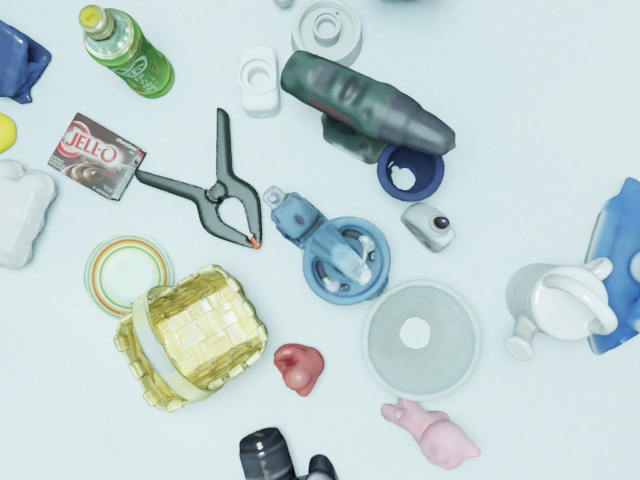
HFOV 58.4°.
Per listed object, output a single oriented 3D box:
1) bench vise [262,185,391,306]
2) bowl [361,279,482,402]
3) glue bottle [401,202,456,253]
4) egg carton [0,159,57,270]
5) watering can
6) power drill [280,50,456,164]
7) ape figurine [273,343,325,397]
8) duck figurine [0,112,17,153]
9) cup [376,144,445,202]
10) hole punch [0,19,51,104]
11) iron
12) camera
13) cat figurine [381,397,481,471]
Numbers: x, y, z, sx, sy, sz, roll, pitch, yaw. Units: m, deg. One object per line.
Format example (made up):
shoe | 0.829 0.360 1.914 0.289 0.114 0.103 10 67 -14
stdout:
bench vise | 0.002 0.014 0.747 0.207 0.219 0.121 23 89 1
bowl | 0.140 0.139 0.815 0.167 0.074 0.167 0 89 1
glue bottle | 0.151 -0.019 0.768 0.037 0.173 0.078 -42 88 0
egg carton | -0.451 -0.038 0.829 0.107 0.069 0.150 20 89 1
watering can | 0.318 0.089 0.754 0.101 0.194 0.173 26 89 2
power drill | 0.059 -0.162 0.755 0.229 0.208 0.076 28 90 1
ape figurine | -0.031 0.186 0.808 0.076 0.092 0.078 -11 89 1
duck figurine | -0.508 -0.161 0.824 0.104 0.086 0.077 -2 89 1
cup | 0.118 -0.108 0.810 0.091 0.095 0.118 -22 89 1
hole punch | -0.463 -0.264 0.823 0.108 0.091 0.101 32 90 1
iron | 0.444 0.044 0.779 0.118 0.141 0.258 17 89 1
camera | -0.052 0.336 0.801 0.143 0.101 0.137 -17 89 1
cat figurine | 0.151 0.266 0.791 0.128 0.117 0.067 36 90 2
